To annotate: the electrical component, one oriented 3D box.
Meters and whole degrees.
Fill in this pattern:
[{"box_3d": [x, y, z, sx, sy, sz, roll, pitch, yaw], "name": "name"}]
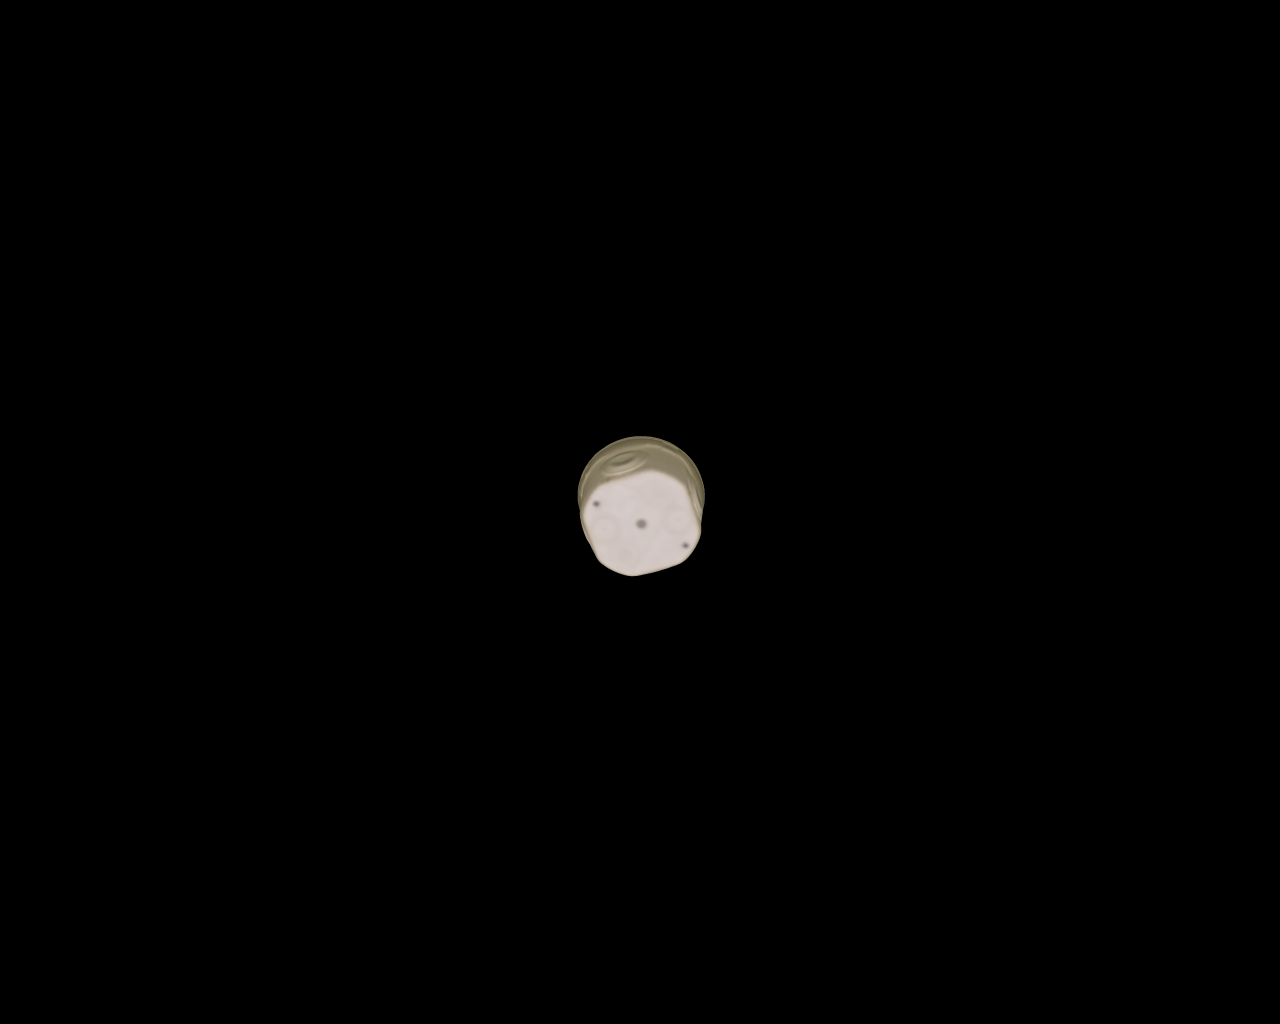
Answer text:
[{"box_3d": [0.001, -0.003, 0.650, 0.080, 0.080, 0.051, 0, 23, 0], "name": "electrical component"}]
